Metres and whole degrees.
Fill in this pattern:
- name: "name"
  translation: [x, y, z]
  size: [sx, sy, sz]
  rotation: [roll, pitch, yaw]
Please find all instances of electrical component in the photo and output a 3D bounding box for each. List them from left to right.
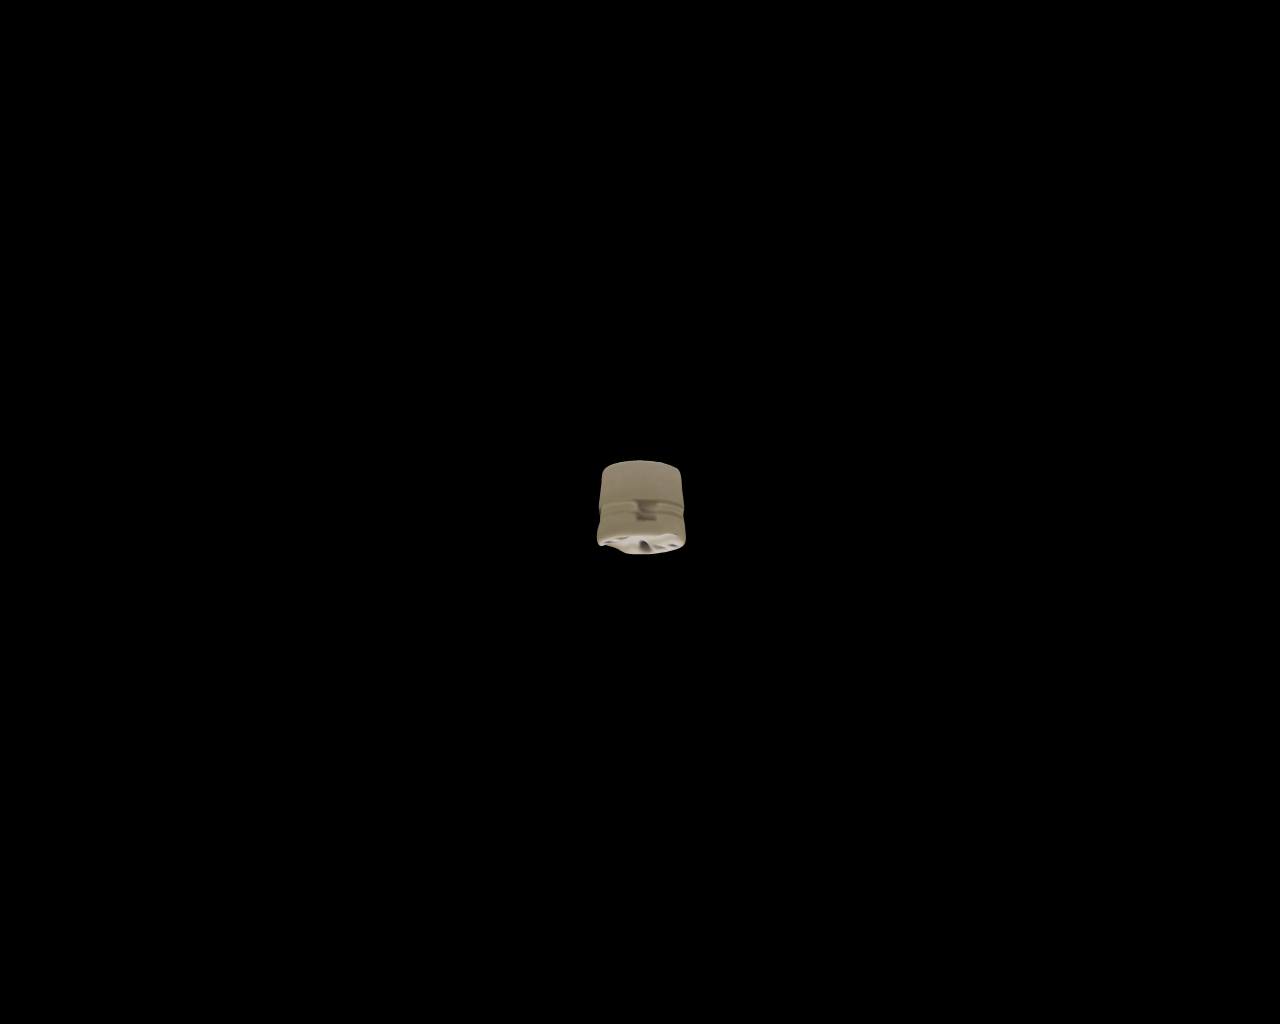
- name: "electrical component"
  translation: [0.001, -0.003, 0.650]
  size: [0.055, 0.047, 0.055]
  rotation: [0, -16, 0]
